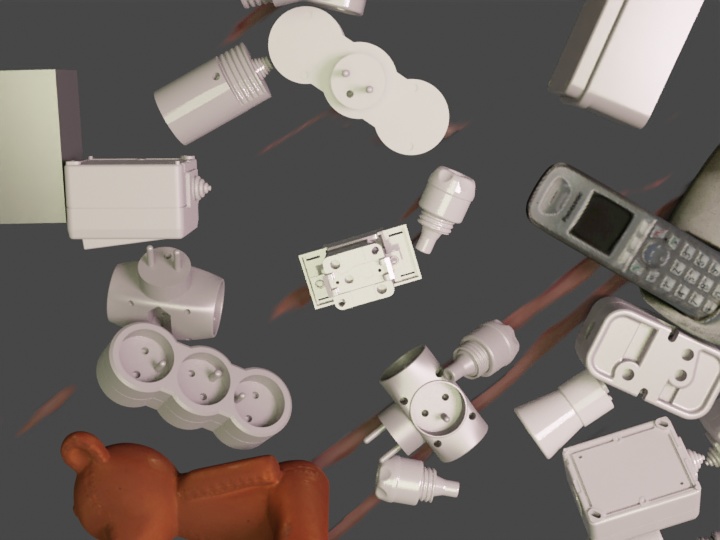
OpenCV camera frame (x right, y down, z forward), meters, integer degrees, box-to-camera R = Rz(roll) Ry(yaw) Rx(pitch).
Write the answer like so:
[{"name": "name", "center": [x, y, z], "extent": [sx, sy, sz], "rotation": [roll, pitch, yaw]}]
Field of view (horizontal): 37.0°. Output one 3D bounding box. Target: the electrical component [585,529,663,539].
[{"name": "electrical component", "center": [0.200, 0.213, 0.804], "extent": [0.055, 0.045, 0.045], "rotation": [-21, 99, 5]}]

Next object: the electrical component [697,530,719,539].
[{"name": "electrical component", "center": [0.266, 0.216, 0.803], "extent": [0.062, 0.048, 0.048], "rotation": [-2, 100, 9]}]

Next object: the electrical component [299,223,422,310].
[{"name": "electrical component", "center": [0.000, 0.000, 0.763], "extent": [0.081, 0.064, 0.042], "rotation": [-17, 100, 4]}]

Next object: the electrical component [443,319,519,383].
[{"name": "electrical component", "center": [0.084, 0.062, 0.773], "extent": [0.061, 0.035, 0.035], "rotation": [-30, 100, -34]}]

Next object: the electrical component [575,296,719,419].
[{"name": "electrical component", "center": [0.206, 0.060, 0.769], "extent": [0.095, 0.059, 0.053], "rotation": [24, 100, -2]}]

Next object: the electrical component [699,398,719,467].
[{"name": "electrical component", "center": [0.294, 0.118, 0.776], "extent": [0.096, 0.061, 0.061], "rotation": [-33, 97, 7]}]

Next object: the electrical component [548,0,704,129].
[{"name": "electrical component", "center": [0.178, -0.158, 0.722], "extent": [0.057, 0.078, 0.113], "rotation": [22, 100, -5]}]

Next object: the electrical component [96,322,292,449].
[{"name": "electrical component", "center": [-0.126, 0.091, 0.784], "extent": [0.138, 0.074, 0.052], "rotation": [24, 58, -17]}]

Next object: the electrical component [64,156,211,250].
[{"name": "electrical component", "center": [-0.153, -0.048, 0.759], "extent": [0.096, 0.061, 0.061], "rotation": [0, 100, 2]}]

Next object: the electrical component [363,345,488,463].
[{"name": "electrical component", "center": [0.040, 0.109, 0.787], "extent": [0.079, 0.044, 0.077], "rotation": [-38, 97, -2]}]

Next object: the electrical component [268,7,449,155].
[{"name": "electrical component", "center": [0.000, -0.129, 0.735], "extent": [0.138, 0.073, 0.052], "rotation": [34, 99, -4]}]

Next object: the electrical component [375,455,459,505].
[{"name": "electrical component", "center": [0.043, 0.159, 0.804], "extent": [0.061, 0.035, 0.035], "rotation": [10, 100, -2]}]

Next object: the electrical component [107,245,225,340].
[{"name": "electrical component", "center": [-0.139, 0.010, 0.767], "extent": [0.077, 0.043, 0.079], "rotation": [9, 140, 0]}]

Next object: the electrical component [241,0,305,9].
[{"name": "electrical component", "center": [-0.049, -0.191, 0.684], "extent": [0.081, 0.043, 0.043], "rotation": [-12, 99, 4]}]

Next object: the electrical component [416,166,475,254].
[{"name": "electrical component", "center": [0.057, -0.041, 0.769], "extent": [0.035, 0.035, 0.061], "rotation": [23, 102, -2]}]

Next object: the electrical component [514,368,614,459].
[{"name": "electrical component", "center": [0.152, 0.102, 0.788], "extent": [0.065, 0.044, 0.044], "rotation": [-34, 97, 2]}]

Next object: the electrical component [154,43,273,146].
[{"name": "electrical component", "center": [-0.098, -0.126, 0.754], "extent": [0.081, 0.043, 0.043], "rotation": [-28, 98, 6]}]

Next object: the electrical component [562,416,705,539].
[{"name": "electrical component", "center": [0.202, 0.154, 0.778], "extent": [0.096, 0.061, 0.061], "rotation": [-18, 143, 3]}]

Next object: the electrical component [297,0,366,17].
[{"name": "electrical component", "center": [-0.038, -0.213, 0.731], "extent": [0.095, 0.053, 0.059], "rotation": [14, 100, -1]}]
